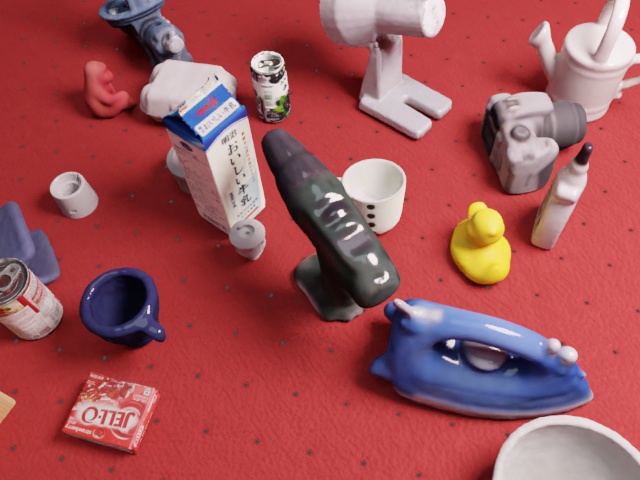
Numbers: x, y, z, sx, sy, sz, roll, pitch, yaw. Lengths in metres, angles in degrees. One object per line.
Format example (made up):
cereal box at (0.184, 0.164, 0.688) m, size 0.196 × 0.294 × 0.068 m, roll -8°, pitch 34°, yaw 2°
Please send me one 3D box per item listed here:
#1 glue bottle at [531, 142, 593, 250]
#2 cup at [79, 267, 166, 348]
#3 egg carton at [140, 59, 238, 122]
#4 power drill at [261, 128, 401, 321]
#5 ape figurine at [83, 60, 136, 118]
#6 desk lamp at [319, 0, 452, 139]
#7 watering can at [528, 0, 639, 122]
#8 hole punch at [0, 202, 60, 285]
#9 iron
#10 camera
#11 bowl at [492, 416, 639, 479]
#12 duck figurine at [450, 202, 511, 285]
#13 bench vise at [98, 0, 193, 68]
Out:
glue bottle at (0.312, -0.062, 0.729) m, size 0.037 × 0.173 × 0.078 m, roll 19°, pitch 61°, yaw 15°
cup at (-0.224, 0.100, 0.702) m, size 0.117 × 0.095 × 0.092 m, roll 31°, pitch 64°, yaw 20°
egg carton at (-0.212, -0.233, 0.926) m, size 0.150 × 0.069 × 0.107 m, roll 9°, pitch 59°, yaw 9°
power drill at (0.006, 0.002, 0.684) m, size 0.076 × 0.208 × 0.229 m, roll -31°, pitch 61°, yaw -15°
ape figurine at (-0.352, -0.250, 0.931) m, size 0.076 × 0.092 × 0.077 m, roll -25°, pitch 60°, yaw -12°
desk lamp at (0.106, -0.295, 0.863) m, size 0.202 × 0.214 × 0.118 m, roll 34°, pitch 66°, yaw 22°
watering can at (0.400, -0.276, 0.847) m, size 0.173 × 0.194 × 0.101 m, roll -3°, pitch 58°, yaw 2°
hole punch at (-0.420, 0.020, 0.764) m, size 0.101 × 0.091 × 0.108 m, roll -29°, pitch 61°, yaw -14°
iron at (0.190, 0.123, 0.638) m, size 0.258 × 0.141 × 0.119 m, roll 11°, pitch 59°, yaw 10°
camera at (0.318, -0.157, 0.831) m, size 0.137 × 0.101 × 0.143 m, roll -8°, pitch 58°, yaw -2°
bowl at (0.253, 0.271, 0.581) m, size 0.167 × 0.075 × 0.167 m, roll -1°, pitch 58°, yaw 2°
duck figurine at (0.215, -0.001, 0.747) m, size 0.077 × 0.086 × 0.104 m, roll -10°, pitch 58°, yaw -3°
bench vise at (-0.286, -0.396, 0.944) m, size 0.207 × 0.220 × 0.122 m, roll 28°, pitch 63°, yaw 19°
